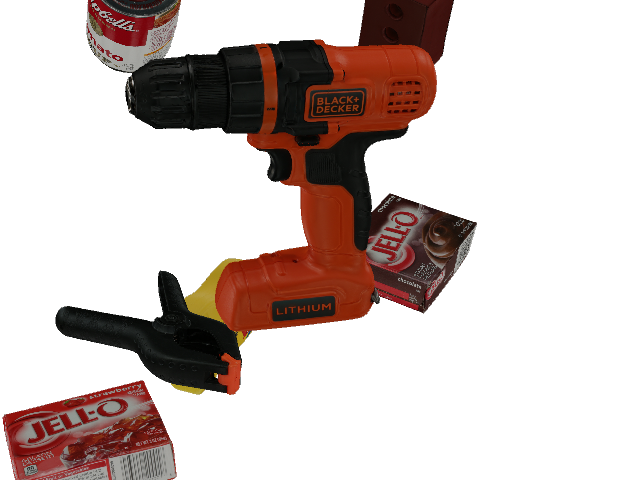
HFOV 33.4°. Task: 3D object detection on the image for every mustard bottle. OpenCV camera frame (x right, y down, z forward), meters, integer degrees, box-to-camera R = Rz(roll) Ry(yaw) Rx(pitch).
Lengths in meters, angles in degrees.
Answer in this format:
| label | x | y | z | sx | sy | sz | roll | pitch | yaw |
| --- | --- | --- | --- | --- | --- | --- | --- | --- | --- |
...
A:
| label | x | y | z | sx | sy | sz | roll | pitch | yaw |
| --- | --- | --- | --- | --- | --- | --- | --- | --- | --- |
| mustard bottle | -0.100 | 0.074 | 1.129 | 0.058 | 0.096 | 0.191 | 10 | 29 | 19 |

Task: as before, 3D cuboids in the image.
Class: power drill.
| label | x | y | z | sx | sy | sz | roll | pitch | yaw |
| --- | --- | --- | --- | --- | --- | --- | --- | --- | --- |
| power drill | -0.026 | -0.033 | 0.660 | 0.184 | 0.188 | 0.057 | -4 | 36 | -13 |

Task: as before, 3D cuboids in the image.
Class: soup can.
| label | x | y | z | sx | sy | sz | roll | pitch | yaw |
| --- | --- | --- | --- | --- | --- | --- | --- | --- | --- |
| soup can | -0.140 | -0.175 | 0.795 | 0.068 | 0.068 | 0.102 | 0 | -15 | -14 |

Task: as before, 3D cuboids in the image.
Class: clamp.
| label | x | y | z | sx | sy | sz | roll | pitch | yaw |
| --- | --- | --- | --- | --- | --- | --- | --- | --- | --- |
| clamp | -0.120 | 0.073 | 0.883 | 0.172 | 0.039 | 0.120 | 23 | 38 | 28 |

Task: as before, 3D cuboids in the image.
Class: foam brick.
| label | x | y | z | sx | sy | sz | roll | pitch | yaw |
| --- | --- | --- | --- | --- | --- | --- | --- | --- | --- |
| foam brick | 0.065 | -0.167 | 0.805 | 0.053 | 0.078 | 0.051 | 28 | 53 | 18 |

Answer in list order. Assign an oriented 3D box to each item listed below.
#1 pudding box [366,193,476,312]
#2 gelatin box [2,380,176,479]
| label | x | y | z | sx | sy | sz | roll | pitch | yaw |
| --- | --- | --- | --- | --- | --- | --- | --- | --- | --- |
| pudding box | 0.076 | 0.009 | 0.948 | 0.090 | 0.039 | 0.113 | 21 | 36 | 20 |
| gelatin box | -0.137 | 0.120 | 0.629 | 0.089 | 0.030 | 0.073 | -12 | 26 | -18 |
